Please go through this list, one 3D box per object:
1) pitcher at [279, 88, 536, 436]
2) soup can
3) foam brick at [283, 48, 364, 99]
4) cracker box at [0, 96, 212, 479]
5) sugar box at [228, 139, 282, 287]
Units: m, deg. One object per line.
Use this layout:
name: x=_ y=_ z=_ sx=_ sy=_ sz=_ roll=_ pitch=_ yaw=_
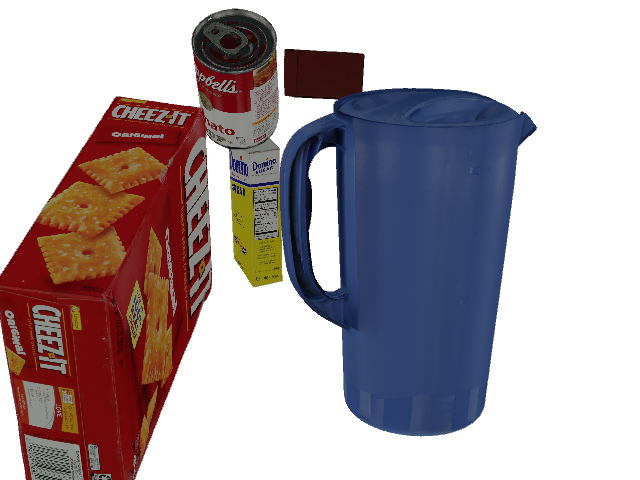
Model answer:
pitcher: x=0.063 y=0.015 z=0.776 sx=0.149 sy=0.243 sz=0.144 roll=10 pitch=20 yaw=24
soup can: x=-0.069 y=-0.132 z=0.885 sx=0.068 sy=0.068 sz=0.102 roll=0 pitch=-32 yaw=-1
foam brick: x=0.003 y=-0.180 z=1.161 sx=0.078 sy=0.051 sz=0.053 roll=0 pitch=11 yaw=-16
cracker box: x=-0.125 y=0.031 z=0.678 sx=0.072 sy=0.164 sz=0.213 roll=8 pitch=36 yaw=6
sugar box: x=-0.080 y=-0.042 z=1.306 sx=0.048 sy=0.176 sz=0.093 roll=-12 pitch=26 yaw=-17
